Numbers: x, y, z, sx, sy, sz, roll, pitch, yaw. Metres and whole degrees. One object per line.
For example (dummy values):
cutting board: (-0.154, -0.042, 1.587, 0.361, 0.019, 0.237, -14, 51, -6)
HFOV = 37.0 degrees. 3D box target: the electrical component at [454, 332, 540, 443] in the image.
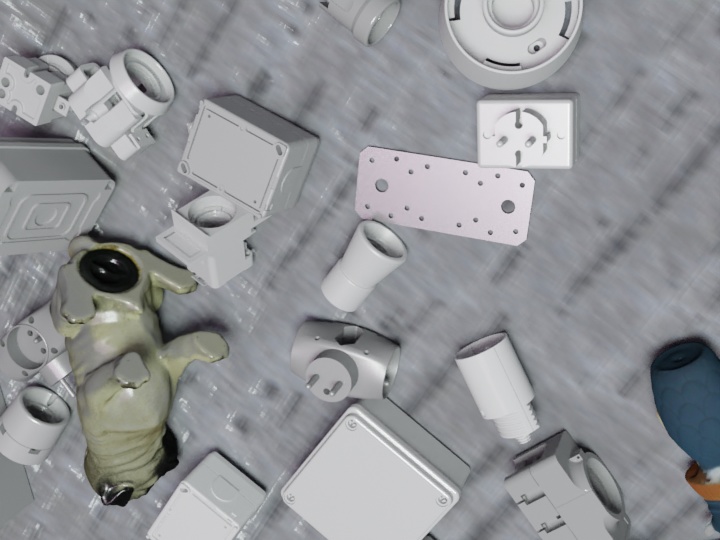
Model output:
electrical component: (0.107, 0.093, 0.806, 0.043, 0.043, 0.081, -23, 97, 24)

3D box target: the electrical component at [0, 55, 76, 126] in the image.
electrical component: (-0.252, -0.145, 0.852, 0.066, 0.055, 0.048, 31, 114, 8)

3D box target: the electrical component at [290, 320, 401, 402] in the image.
electrical component: (-0.017, 0.076, 0.824, 0.077, 0.079, 0.043, 15, 114, 14)

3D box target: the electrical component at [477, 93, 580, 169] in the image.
electrical component: (0.111, -0.092, 0.730, 0.066, 0.077, 0.047, 3, 107, 19)

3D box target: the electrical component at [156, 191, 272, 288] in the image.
electrical component: (-0.111, -0.024, 0.831, 0.042, 0.081, 0.063, 35, 145, 32)

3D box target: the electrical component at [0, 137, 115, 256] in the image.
electrical component: (-0.262, -0.059, 0.848, 0.057, 0.113, 0.078, 45, 117, 21)

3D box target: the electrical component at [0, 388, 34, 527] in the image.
electrical component: (-0.364, 0.161, 0.965, 0.062, 0.089, 0.150, -7, 103, 21)

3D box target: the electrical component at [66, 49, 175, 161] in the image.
electrical component: (-0.181, -0.133, 0.831, 0.057, 0.058, 0.078, -34, 93, 27)

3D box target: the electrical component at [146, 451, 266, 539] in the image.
electrical component: (-0.132, 0.211, 0.919, 0.062, 0.061, 0.096, 38, 122, 5)

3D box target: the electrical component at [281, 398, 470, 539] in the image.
electrical component: (0.012, 0.169, 0.855, 0.109, 0.056, 0.108, 40, 115, 4)

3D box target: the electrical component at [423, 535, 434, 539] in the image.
electrical component: (0.038, 0.266, 0.875, 0.050, 0.056, 0.089, 44, 115, 2)

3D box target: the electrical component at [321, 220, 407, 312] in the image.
electrical component: (0.000, 0.000, 0.817, 0.044, 0.044, 0.065, 41, 119, 4)

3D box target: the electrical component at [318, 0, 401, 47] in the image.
electrical component: (-0.001, -0.187, 0.762, 0.046, 0.040, 0.040, 38, 114, 11)

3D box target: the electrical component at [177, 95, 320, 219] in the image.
electrical component: (-0.087, -0.090, 0.812, 0.096, 0.061, 0.061, 30, 113, 17)

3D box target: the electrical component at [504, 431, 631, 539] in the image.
electrical component: (0.160, 0.173, 0.808, 0.056, 0.050, 0.089, -34, 93, 26)

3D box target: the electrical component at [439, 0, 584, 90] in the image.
electrical component: (0.102, -0.174, 0.726, 0.099, 0.064, 0.099, 0, 94, 7)

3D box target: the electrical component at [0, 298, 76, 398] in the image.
electrical component: (-0.265, 0.074, 0.929, 0.077, 0.044, 0.079, -35, 93, 25)

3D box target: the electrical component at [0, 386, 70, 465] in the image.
electrical component: (-0.290, 0.136, 0.952, 0.055, 0.055, 0.047, 39, 111, 4)
